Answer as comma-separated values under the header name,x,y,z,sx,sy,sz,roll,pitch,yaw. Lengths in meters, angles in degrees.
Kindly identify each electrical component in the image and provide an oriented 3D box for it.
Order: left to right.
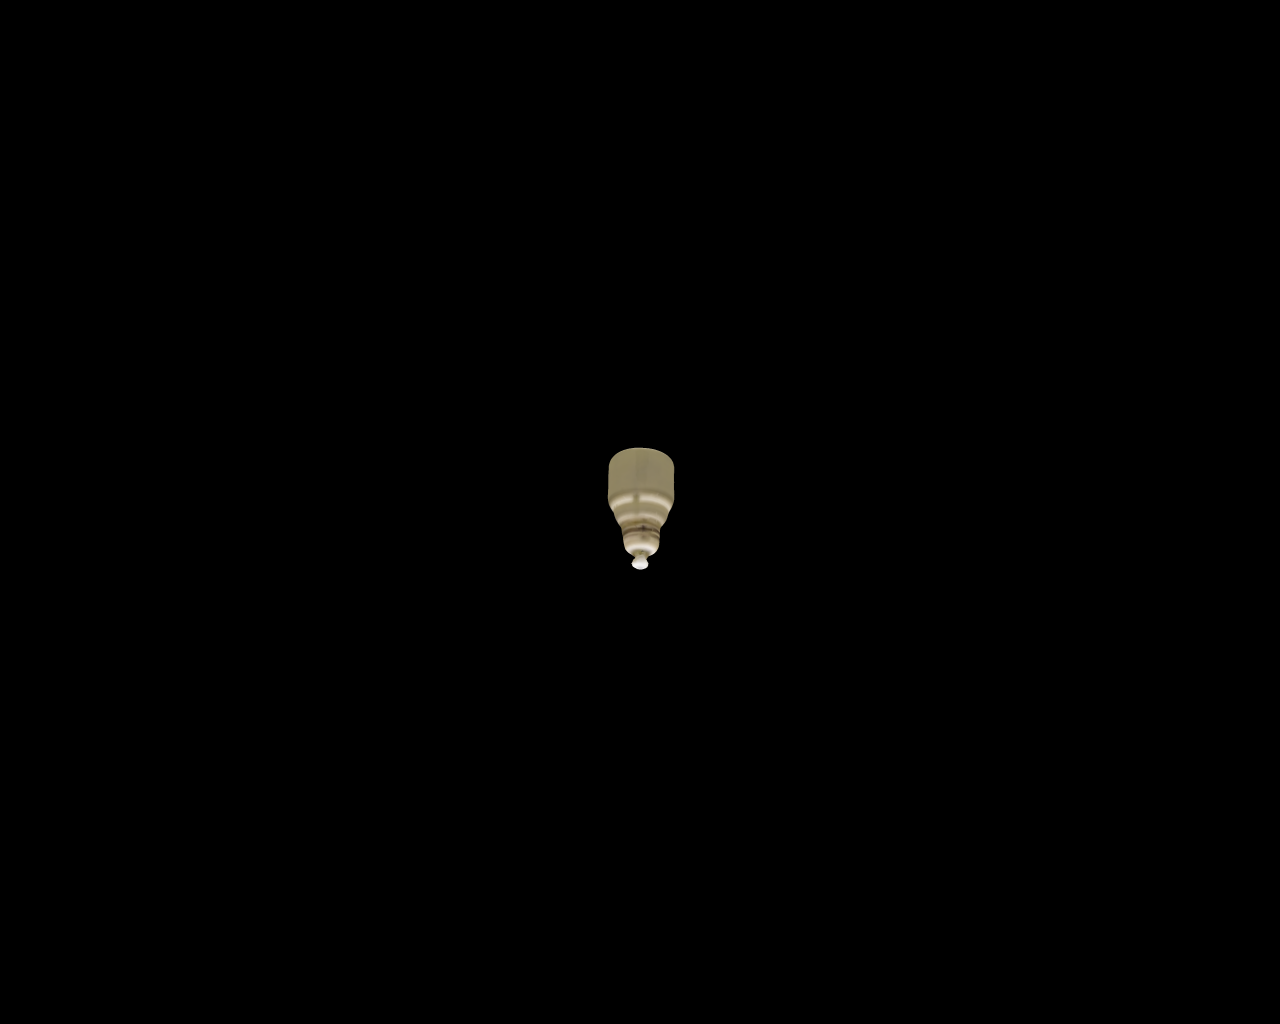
name,x,y,z,sx,sy,sz,roll,pitch,yaw
electrical component,0.001,-0.003,0.650,0.040,0.078,0.040,0,-24,0
